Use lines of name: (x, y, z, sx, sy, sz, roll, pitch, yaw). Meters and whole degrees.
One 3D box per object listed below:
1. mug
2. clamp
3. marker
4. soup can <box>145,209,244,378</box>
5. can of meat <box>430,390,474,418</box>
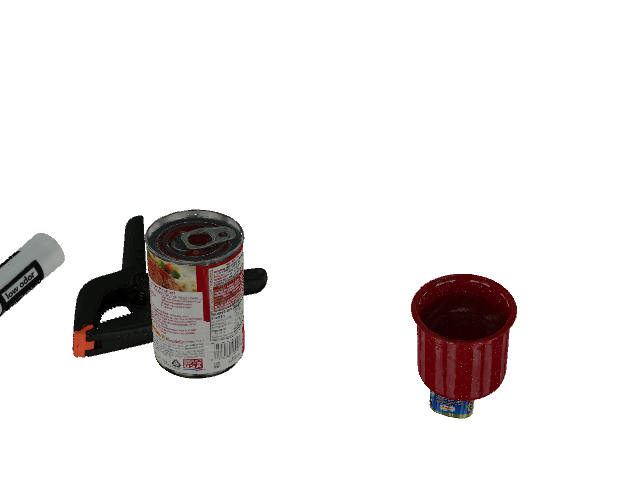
mug: (0.130, 0.083, 0.975, 0.093, 0.081, 0.117, 0, 39, 6)
clamp: (-0.173, 0.045, 1.024, 0.165, 0.036, 0.209, 26, 36, 25)
marker: (-0.162, 0.038, 0.479, 0.020, 0.020, 0.121, 0, 35, 39)
soup can: (-0.087, 0.039, 0.759, 0.068, 0.102, 0.068, 1, 33, -1)
can of meat: (0.162, 0.154, 1.286, 0.057, 0.084, 0.102, 8, 20, 4)
